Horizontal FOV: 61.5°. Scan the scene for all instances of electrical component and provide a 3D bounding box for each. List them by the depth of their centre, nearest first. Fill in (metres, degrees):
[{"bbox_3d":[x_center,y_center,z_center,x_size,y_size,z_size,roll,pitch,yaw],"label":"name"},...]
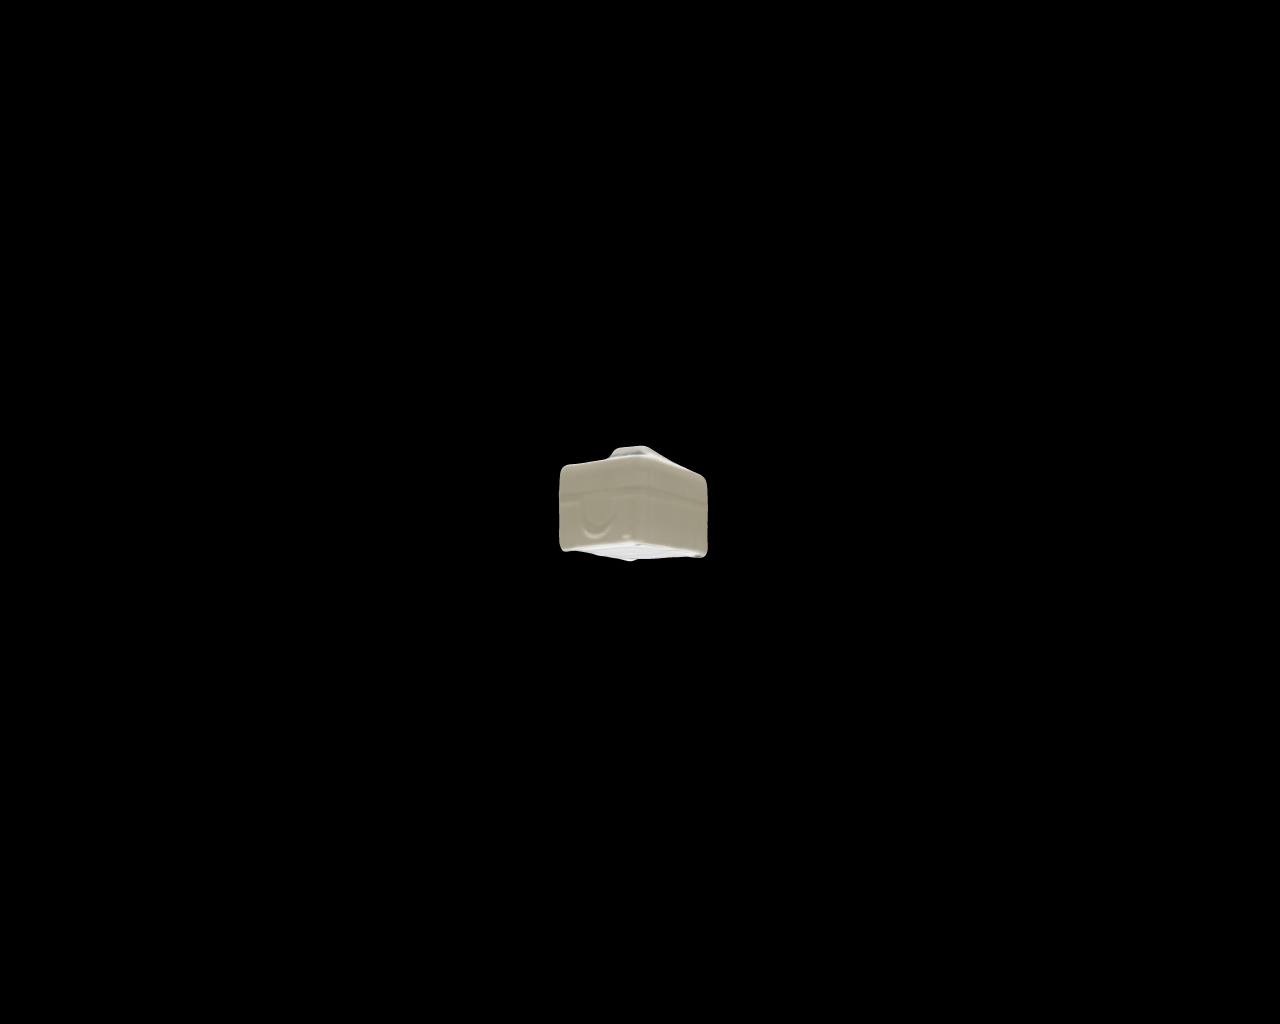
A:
[{"bbox_3d":[0.001,-0.003,0.650,0.061,0.061,0.096,-6,-11,31],"label":"electrical component"}]
